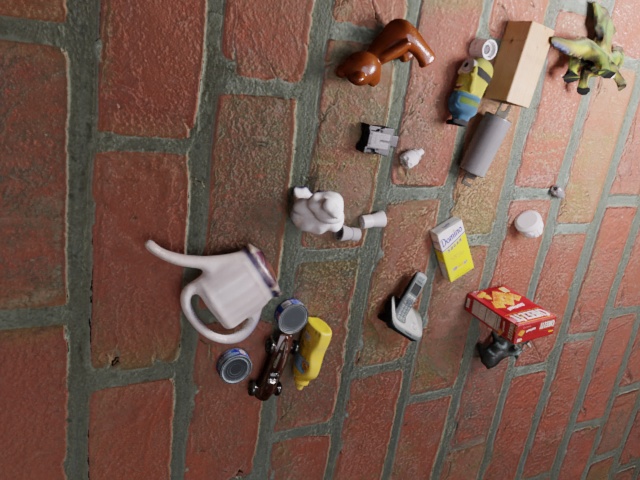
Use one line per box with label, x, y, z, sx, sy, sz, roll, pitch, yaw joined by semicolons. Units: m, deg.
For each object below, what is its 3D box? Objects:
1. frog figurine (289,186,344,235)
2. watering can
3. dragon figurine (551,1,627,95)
frog figurine;0.004;-0.061;1.206;0.136;0.161;0.122;33;94;-33
watering can;-0.223;0.088;1.171;0.226;0.105;0.341;-35;121;-13
dragon figurine;0.778;-0.564;1.474;0.407;0.122;0.246;22;72;-38
